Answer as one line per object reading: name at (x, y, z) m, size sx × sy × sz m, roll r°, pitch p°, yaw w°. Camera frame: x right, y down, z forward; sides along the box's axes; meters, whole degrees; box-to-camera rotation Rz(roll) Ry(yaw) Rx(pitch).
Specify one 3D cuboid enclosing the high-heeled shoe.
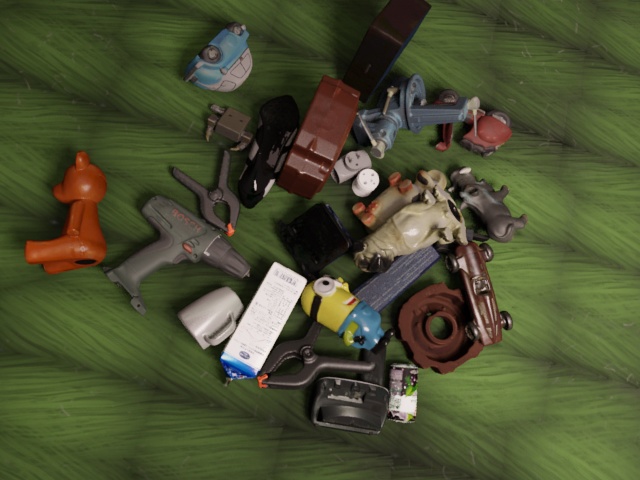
high-heeled shoe at (-0.101, -0.178, 1.088) m, size 0.086 × 0.145 × 0.249 m, roll 20°, pitch 47°, yaw 2°

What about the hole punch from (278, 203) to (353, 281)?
hole punch at (-0.002, -0.003, 1.052) m, size 0.116 × 0.092 × 0.142 m, roll -34°, pitch 88°, yaw 16°

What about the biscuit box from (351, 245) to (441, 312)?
biscuit box at (0.142, 0.077, 1.063) m, size 0.203 × 0.059 × 0.063 m, roll -38°, pitch 87°, yaw -15°

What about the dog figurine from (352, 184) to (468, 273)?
dog figurine at (0.166, -0.009, 1.022) m, size 0.172 × 0.190 × 0.121 m, roll 6°, pitch 60°, yaw -53°

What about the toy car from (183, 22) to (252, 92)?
toy car at (-0.193, -0.354, 1.084) m, size 0.102 × 0.109 × 0.161 m, roll 47°, pitch 61°, yaw -21°

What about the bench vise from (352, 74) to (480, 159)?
bench vise at (0.191, -0.252, 1.076) m, size 0.241 × 0.128 × 0.224 m, roll 4°, pitch 41°, yaw 27°

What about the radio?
radio at (0.126, -0.383, 1.071) m, size 0.073 × 0.229 × 0.131 m, roll 35°, pitch 72°, yaw -4°

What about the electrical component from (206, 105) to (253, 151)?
electrical component at (-0.183, -0.223, 1.082) m, size 0.102 × 0.045 × 0.078 m, roll 21°, pitch 47°, yaw -7°

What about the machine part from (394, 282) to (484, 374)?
machine part at (0.235, 0.173, 1.061) m, size 0.179 × 0.056 × 0.179 m, roll 2°, pitch 78°, yaw -8°

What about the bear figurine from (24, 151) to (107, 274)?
bear figurine at (-0.447, -0.050, 0.961) m, size 0.132 × 0.120 × 0.196 m, roll -10°, pitch 78°, yaw -8°

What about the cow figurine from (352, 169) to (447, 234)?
cow figurine at (0.174, -0.070, 1.078) m, size 0.195 × 0.086 × 0.127 m, roll -39°, pitch 128°, yaw -3°

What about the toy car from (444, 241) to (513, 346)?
toy car at (0.306, 0.100, 1.026) m, size 0.089 × 0.053 × 0.202 m, roll -13°, pitch 84°, yaw -13°

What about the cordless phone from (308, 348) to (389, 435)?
cordless phone at (0.061, 0.263, 1.011) m, size 0.147 × 0.088 × 0.184 m, roll 11°, pitch 65°, yaw -5°

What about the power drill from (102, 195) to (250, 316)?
power drill at (-0.274, 0.043, 0.991) m, size 0.232 × 0.086 × 0.207 m, roll 45°, pitch 79°, yaw 2°

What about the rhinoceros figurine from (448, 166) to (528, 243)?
rhinoceros figurine at (0.337, -0.072, 1.105) m, size 0.112 × 0.073 × 0.190 m, roll -9°, pitch 56°, yaw -29°

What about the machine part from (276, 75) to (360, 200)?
machine part at (-0.003, -0.189, 1.021) m, size 0.087 × 0.201 × 0.201 m, roll 25°, pitch 75°, yaw -6°

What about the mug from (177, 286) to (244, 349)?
mug at (-0.189, 0.138, 0.973) m, size 0.107 × 0.110 × 0.080 m, roll -40°, pitch 124°, yaw -19°

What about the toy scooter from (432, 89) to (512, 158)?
toy scooter at (0.314, -0.231, 1.150) m, size 0.184 × 0.075 × 0.135 m, roll 25°, pitch 75°, yaw 0°

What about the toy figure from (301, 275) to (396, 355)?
toy figure at (0.045, 0.138, 0.975) m, size 0.180 × 0.082 × 0.089 m, roll 40°, pitch 98°, yaw 12°

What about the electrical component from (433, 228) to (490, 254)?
electrical component at (0.282, 0.005, 1.096) m, size 0.119 × 0.075 × 0.047 m, roll 12°, pitch 77°, yaw -10°
